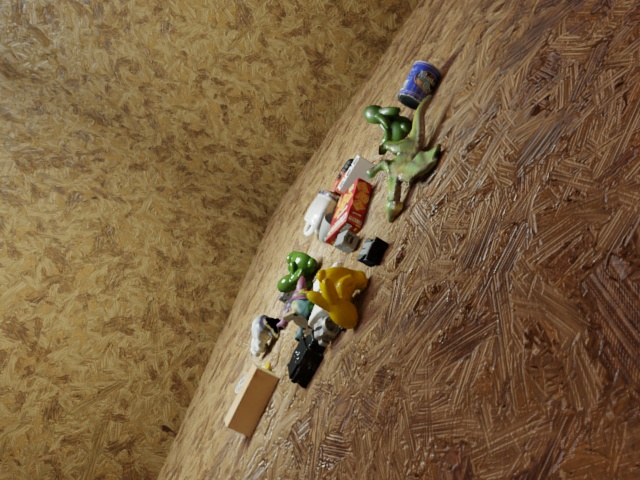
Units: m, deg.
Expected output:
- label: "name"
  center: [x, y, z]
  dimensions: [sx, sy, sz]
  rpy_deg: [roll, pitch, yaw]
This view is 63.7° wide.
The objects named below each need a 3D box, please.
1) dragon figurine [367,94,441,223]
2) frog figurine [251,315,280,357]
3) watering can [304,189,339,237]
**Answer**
- label: "dragon figurine"
  center: [0.276, -0.243, 1.494]
  dimensions: [0.409, 0.121, 0.245]
  rpy_deg: [-62, 28, 3]
- label: "frog figurine"
  center: [-0.240, 0.383, 2.066]
  dimensions: [0.157, 0.121, 0.140]
  rpy_deg: [-44, 36, 19]
- label: "watering can"
  center: [0.007, -0.111, 2.213]
  dimensions: [0.225, 0.103, 0.348]
  rpy_deg: [-60, 11, -4]
